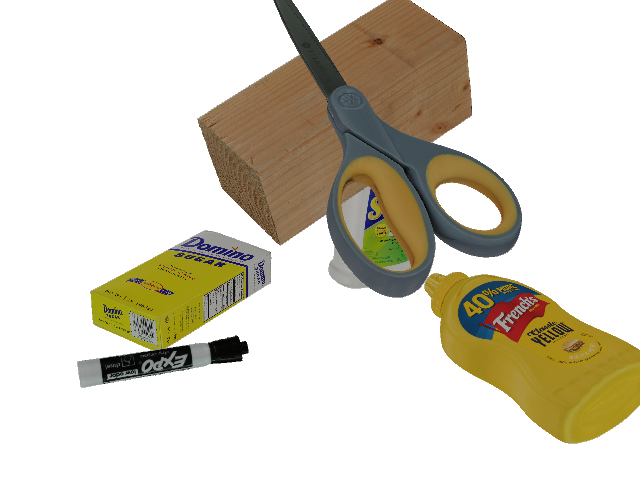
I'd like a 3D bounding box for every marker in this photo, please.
[{"bbox_3d":[-0.111,0.086,0.760,0.121,0.020,0.020,-8,2,-14],"label":"marker"}]

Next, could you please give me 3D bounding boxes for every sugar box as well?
[{"bbox_3d":[-0.138,0.046,1.087,0.093,0.048,0.175,18,34,29],"label":"sugar box"}]

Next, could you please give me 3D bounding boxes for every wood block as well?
[{"bbox_3d":[0.016,-0.102,0.876,0.206,0.090,0.091,-34,53,-16],"label":"wood block"}]

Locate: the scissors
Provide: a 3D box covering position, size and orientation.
[{"bbox_3d":[0.033,-0.057,0.506,0.096,0.202,0.016,0,-40,-12],"label":"scissors"}]

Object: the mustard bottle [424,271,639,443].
[{"bbox_3d":[0.149,0.074,0.812,0.096,0.058,0.192,-24,38,-29],"label":"mustard bottle"}]

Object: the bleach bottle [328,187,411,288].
[{"bbox_3d":[0.066,-0.075,1.209,0.102,0.251,0.068,-7,21,-24],"label":"bleach bottle"}]
